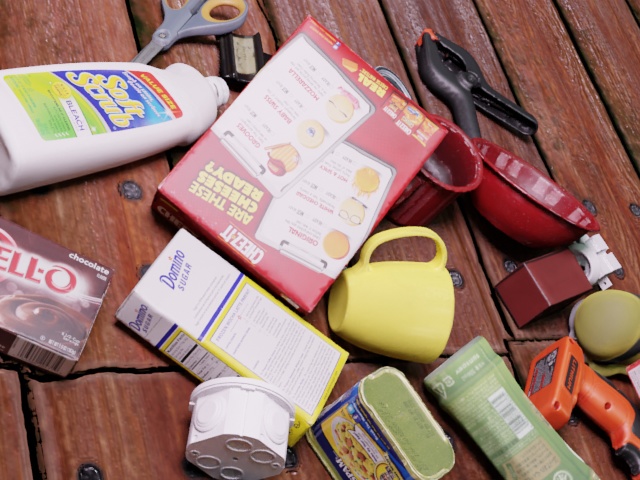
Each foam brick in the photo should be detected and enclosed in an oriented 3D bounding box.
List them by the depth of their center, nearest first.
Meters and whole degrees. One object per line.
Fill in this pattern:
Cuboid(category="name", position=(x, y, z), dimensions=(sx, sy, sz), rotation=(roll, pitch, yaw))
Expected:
Cuboid(category="foam brick", position=(0.227, 0.048, 1.086), dimensions=(0.078, 0.053, 0.051), rotation=(-16, 69, -40))

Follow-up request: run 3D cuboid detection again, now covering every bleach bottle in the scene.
Cuboid(category="bleach bottle", position=(-0.181, -0.113, 0.912), dimensions=(0.250, 0.068, 0.102), rotation=(-22, 75, -45))

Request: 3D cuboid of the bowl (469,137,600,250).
Cuboid(category="bowl", position=(0.210, -0.039, 1.111), dimensions=(0.162, 0.055, 0.162), rotation=(30, 19, -11))

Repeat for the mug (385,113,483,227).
Cuboid(category="mug", position=(0.095, -0.059, 1.050), dimensions=(0.093, 0.082, 0.117), rotation=(44, 44, 0))

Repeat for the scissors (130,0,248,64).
Cuboid(category="scissors", position=(-0.130, -0.192, 1.022), dimensions=(0.096, 0.016, 0.201), rotation=(13, 49, 1))

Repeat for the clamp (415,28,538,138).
Cuboid(category="clamp", position=(0.174, -0.171, 1.220), dimensions=(0.120, 0.039, 0.171), rotation=(-10, 65, -41))

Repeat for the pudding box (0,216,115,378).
Cuboid(category="pudding box", position=(-0.220, 0.039, 0.787), dimensions=(0.113, 0.039, 0.090), rotation=(28, 46, -15))

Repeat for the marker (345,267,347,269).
Cuboid(category="marker", position=(-0.006, 0.001, 0.980), dimensions=(0.121, 0.020, 0.020), rotation=(51, 45, 7))

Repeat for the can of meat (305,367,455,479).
Cuboid(category="can of meat", position=(0.048, 0.162, 0.853), dimensions=(0.057, 0.084, 0.102), rotation=(-25, 74, -44))

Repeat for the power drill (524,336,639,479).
Cuboid(category="power drill", position=(0.278, 0.194, 1.012), dimensions=(0.187, 0.057, 0.184), rotation=(37, 41, -11))

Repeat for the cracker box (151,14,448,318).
Cuboid(category="cracker box", position=(-0.017, -0.063, 0.930), dimensions=(0.164, 0.072, 0.213), rotation=(39, 71, -3))

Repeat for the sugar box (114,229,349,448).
Cuboid(category="sugar box", position=(-0.068, 0.078, 0.859), dimensions=(0.176, 0.048, 0.093), rotation=(36, 38, -4))

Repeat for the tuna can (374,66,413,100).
Cuboid(category="tuna can", position=(0.066, -0.135, 1.101), dimensions=(0.086, 0.034, 0.086), rotation=(34, 42, -39))

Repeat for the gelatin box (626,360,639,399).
Cuboid(category="gelatin box", position=(0.343, 0.156, 1.030), dimensions=(0.073, 0.030, 0.089), rotation=(3, 55, -38))
